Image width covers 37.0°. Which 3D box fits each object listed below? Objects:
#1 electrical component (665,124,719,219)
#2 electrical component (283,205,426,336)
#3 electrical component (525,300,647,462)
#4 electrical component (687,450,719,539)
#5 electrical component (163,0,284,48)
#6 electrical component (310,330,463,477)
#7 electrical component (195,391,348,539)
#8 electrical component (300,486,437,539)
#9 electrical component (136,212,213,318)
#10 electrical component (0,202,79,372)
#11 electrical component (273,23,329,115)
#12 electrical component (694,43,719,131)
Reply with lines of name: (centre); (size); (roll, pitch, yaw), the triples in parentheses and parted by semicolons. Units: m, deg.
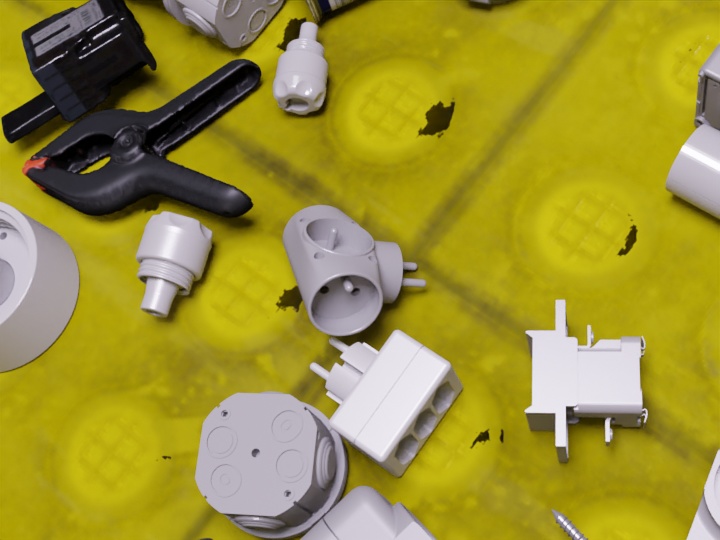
electrical component: (0.218, -0.044, 0.601); (0.081, 0.043, 0.043); (34, 80, 24)
electrical component: (0.000, 0.000, 0.635); (0.079, 0.044, 0.077); (4, 31, -19)
electrical component: (0.123, 0.061, 0.585); (0.064, 0.042, 0.081); (-1, 69, 11)
electrical component: (0.242, 0.081, 0.534); (0.105, 0.060, 0.186); (20, 75, 21)
electrical component: (-0.090, -0.195, 0.726); (0.051, 0.080, 0.080); (36, 81, 19)
electrical component: (0.007, 0.066, 0.610); (0.077, 0.047, 0.065); (32, 80, 24)
electrical component: (-0.051, 0.108, 0.607); (0.080, 0.051, 0.080); (-5, 67, 13)
electrical component: (0.019, 0.163, 0.564); (0.059, 0.053, 0.095); (-43, 64, -5)
electrical component: (-0.120, -0.002, 0.674); (0.043, 0.043, 0.062); (9, 72, 18)
electrical component: (-0.245, 0.006, 0.694); (0.108, 0.060, 0.108); (-5, 67, 13)
electrical component: (-0.037, -0.136, 0.712); (0.035, 0.035, 0.061); (1, 66, 15)
electrical component: (0.246, -0.098, 0.605); (0.096, 0.061, 0.061); (34, 80, 24)
